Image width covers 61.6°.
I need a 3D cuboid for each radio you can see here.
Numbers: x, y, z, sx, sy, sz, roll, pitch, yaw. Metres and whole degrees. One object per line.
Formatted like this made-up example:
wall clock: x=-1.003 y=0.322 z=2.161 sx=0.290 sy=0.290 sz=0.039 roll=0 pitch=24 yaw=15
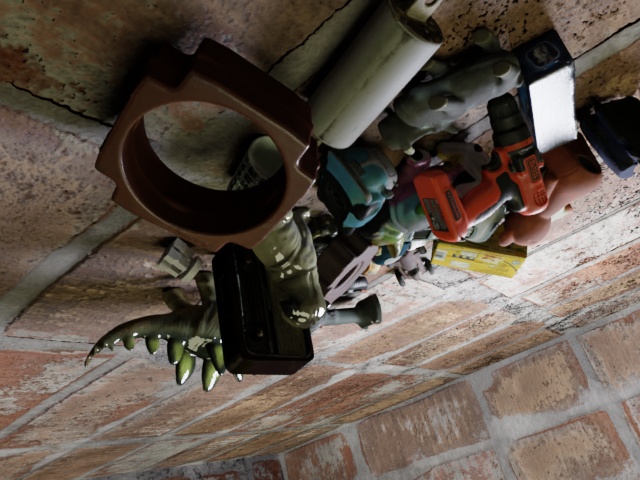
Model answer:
radio: x=-0.099 y=0.104 z=0.888 sx=0.131 sy=0.230 sz=0.073 roll=5 pitch=145 yaw=-29

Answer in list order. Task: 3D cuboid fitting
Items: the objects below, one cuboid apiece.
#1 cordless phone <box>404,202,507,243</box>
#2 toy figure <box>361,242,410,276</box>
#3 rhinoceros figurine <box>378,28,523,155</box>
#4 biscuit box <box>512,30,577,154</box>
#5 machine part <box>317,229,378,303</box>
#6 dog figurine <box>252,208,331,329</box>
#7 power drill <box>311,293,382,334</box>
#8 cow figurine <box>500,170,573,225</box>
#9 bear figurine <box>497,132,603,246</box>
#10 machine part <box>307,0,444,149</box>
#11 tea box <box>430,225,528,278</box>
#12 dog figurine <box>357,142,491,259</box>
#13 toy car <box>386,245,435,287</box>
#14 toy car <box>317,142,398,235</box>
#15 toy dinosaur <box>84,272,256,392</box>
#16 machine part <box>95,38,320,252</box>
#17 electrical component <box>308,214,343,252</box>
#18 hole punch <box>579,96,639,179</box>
cordless phone: x=0.224 y=-0.048 z=0.958 sx=0.184 sy=0.089 sz=0.146 roll=-8 pitch=152 yaw=-8
toy figure: x=0.114 y=0.031 z=1.064 sx=0.064 sy=0.058 sz=0.154 roll=17 pitch=140 yaw=-28
rhinoceros figurine: x=0.160 y=-0.182 z=0.684 sx=0.190 sy=0.073 sz=0.112 roll=-29 pitch=162 yaw=17
biscuit box: x=0.317 y=-0.198 z=0.752 sx=0.063 sy=0.059 sz=0.202 roll=-24 pitch=153 yaw=15
machine part: x=0.034 y=0.055 z=0.977 sx=0.179 sy=0.056 sz=0.179 roll=-44 pitch=165 yaw=-15
dog figurine: x=-0.060 y=0.029 z=0.809 sx=0.121 sy=0.191 sz=0.172 roll=-32 pitch=148 yaw=25
power drill: x=0.035 y=0.173 z=1.225 sx=0.207 sy=0.086 sz=0.232 roll=-9 pitch=163 yaw=-24
cow figurine: x=0.425 y=-0.055 z=1.061 sx=0.127 sy=0.085 sz=0.194 roll=-28 pitch=154 yaw=7
bear figurine: x=0.378 y=-0.080 z=0.922 sx=0.120 sy=0.132 sz=0.195 roll=-1 pitch=147 yaw=-29
machine part: x=0.054 y=-0.183 z=0.603 sx=0.079 sy=0.079 sz=0.243 roll=4 pitch=145 yaw=-36
tea box: x=0.313 y=0.014 z=1.066 sx=0.170 sy=0.068 sz=0.098 roll=10 pitch=153 yaw=5
dog figurine: x=0.165 y=-0.055 z=0.883 sx=0.191 sy=0.108 sz=0.219 roll=-10 pitch=156 yaw=-21
toy car: x=0.197 y=0.055 z=1.167 sx=0.089 sy=0.053 sz=0.202 roll=-25 pitch=151 yaw=8
toy car: x=0.061 y=-0.079 z=0.780 sx=0.103 sy=0.109 sz=0.161 roll=-31 pitch=165 yaw=-13
toy dinosaur: x=-0.204 y=0.162 z=0.966 sx=0.105 sy=0.199 sz=0.471 roll=-39 pitch=148 yaw=30
machine part: x=-0.117 y=-0.095 z=0.583 sx=0.201 sy=0.087 sz=0.201 roll=28 pitch=129 yaw=-24
electrical component: x=-0.001 y=-0.004 z=0.942 sx=0.078 sy=0.045 sz=0.102 roll=9 pitch=143 yaw=-39
hole punch: x=0.472 y=-0.156 z=0.855 sx=0.116 sy=0.142 sz=0.092 roll=-15 pitch=159 yaw=-31
